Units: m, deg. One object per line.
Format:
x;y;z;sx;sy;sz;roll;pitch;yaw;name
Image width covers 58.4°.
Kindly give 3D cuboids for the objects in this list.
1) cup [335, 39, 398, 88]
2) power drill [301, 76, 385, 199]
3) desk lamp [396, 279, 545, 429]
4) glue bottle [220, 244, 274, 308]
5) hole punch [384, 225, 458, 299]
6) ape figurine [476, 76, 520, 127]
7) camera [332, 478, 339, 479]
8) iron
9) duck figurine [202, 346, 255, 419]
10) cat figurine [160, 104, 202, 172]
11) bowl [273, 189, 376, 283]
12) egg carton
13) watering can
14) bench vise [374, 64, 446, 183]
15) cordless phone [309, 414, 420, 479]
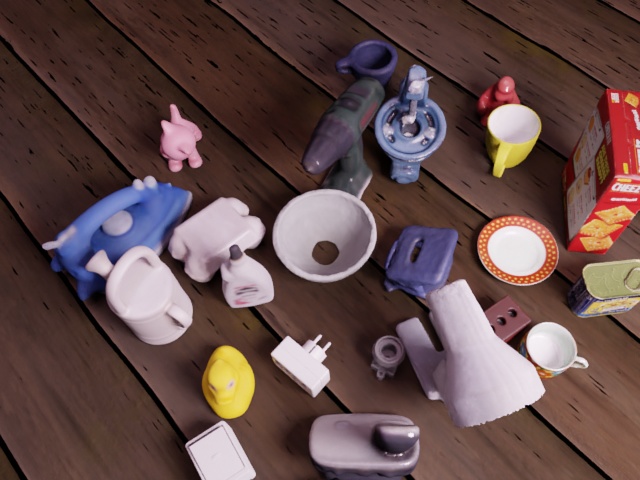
0.088;-0.318;1.099;0.118;0.095;0.091;-10;61;-2;cup
0.039;-0.146;0.941;0.075;0.208;0.230;21;64;14;power drill
0.187;0.155;0.765;0.118;0.214;0.203;-21;62;-8;desk lamp
-0.116;0.051;0.860;0.078;0.173;0.037;-13;61;-4;glue bottle
0.157;0.031;0.905;0.101;0.091;0.109;19;64;13;hole punch
0.333;-0.263;1.058;0.077;0.092;0.076;16;63;11;ape figurine
-0.002;0.379;0.715;0.137;0.101;0.143;-37;65;-16;camera
-0.324;-0.031;0.934;0.118;0.141;0.259;38;69;21;iron
-0.138;0.199;0.829;0.077;0.086;0.104;-9;61;-2;duck figurine
-0.255;-0.185;1.029;0.067;0.118;0.127;-10;61;-3;cat figurine
0.009;0.003;0.937;0.167;0.075;0.167;-1;61;2;bowl
-0.171;-0.002;0.952;0.150;0.069;0.107;-38;66;-17;egg carton
-0.267;0.075;0.842;0.172;0.194;0.101;7;62;7;watering can
0.146;-0.233;0.977;0.121;0.220;0.207;-9;61;-2;bench vise
0.057;0.253;0.733;0.147;0.185;0.094;-3;61;2;cordless phone
